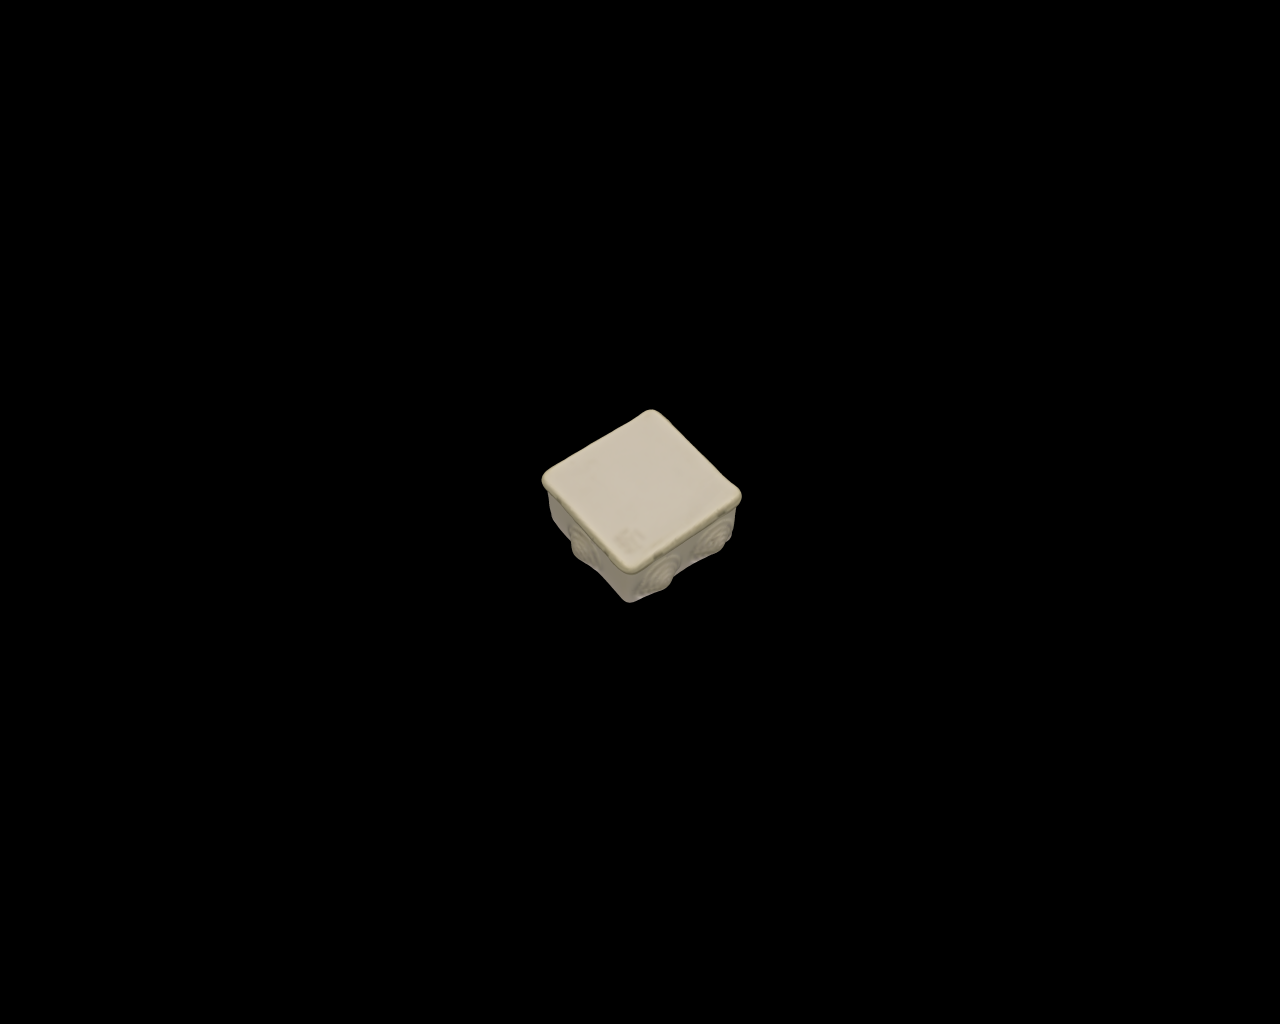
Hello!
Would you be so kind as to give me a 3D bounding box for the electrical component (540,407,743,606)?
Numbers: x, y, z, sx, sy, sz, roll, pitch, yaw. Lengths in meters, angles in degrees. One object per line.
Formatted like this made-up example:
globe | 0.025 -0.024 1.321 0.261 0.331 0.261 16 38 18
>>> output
electrical component | 0.001 -0.003 0.650 0.100 0.100 0.048 -33 -29 -21
